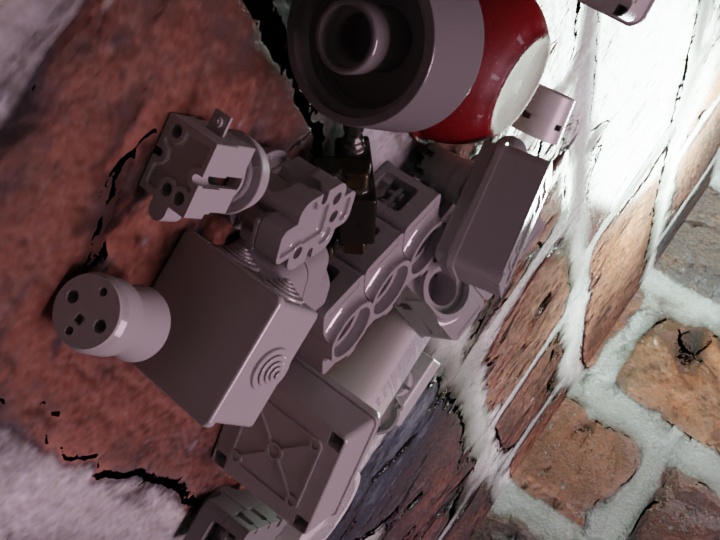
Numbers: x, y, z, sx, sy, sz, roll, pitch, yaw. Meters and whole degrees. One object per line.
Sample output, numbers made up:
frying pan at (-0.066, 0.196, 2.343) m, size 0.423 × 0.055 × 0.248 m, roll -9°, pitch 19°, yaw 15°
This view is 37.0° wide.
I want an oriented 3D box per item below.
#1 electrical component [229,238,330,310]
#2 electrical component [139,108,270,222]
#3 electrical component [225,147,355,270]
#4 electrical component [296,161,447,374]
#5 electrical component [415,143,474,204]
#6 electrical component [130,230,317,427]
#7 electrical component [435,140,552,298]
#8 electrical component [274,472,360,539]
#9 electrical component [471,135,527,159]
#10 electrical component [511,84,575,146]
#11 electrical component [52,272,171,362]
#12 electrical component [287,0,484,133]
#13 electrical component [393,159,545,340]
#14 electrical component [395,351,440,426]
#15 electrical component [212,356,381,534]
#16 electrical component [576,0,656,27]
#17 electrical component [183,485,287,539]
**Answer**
electrical component at (-0.061, 0.015, 0.742) m, size 0.059 × 0.054 × 0.095 m, roll -36°, pitch 152°, yaw -46°
electrical component at (-0.082, -0.055, 0.592) m, size 0.055 × 0.048 × 0.066 m, roll 0°, pitch 121°, yaw -59°
electrical component at (-0.049, -0.041, 0.675) m, size 0.078 × 0.057 × 0.058 m, roll -35°, pitch 152°, yaw -47°
electrical component at (0.000, 0.000, 0.854) m, size 0.150 × 0.062 × 0.089 m, roll -46°, pitch 158°, yaw -29°
electrical component at (0.076, -0.084, 0.931) m, size 0.040 × 0.046 × 0.040 m, roll -48°, pitch 159°, yaw -25°
electrical component at (-0.085, 0.037, 0.652) m, size 0.099 × 0.100 × 0.048 m, roll -59°, pitch 148°, yaw 6°
electrical component at (0.111, -0.042, 0.891) m, size 0.113 × 0.057 × 0.078 m, roll -66°, pitch 167°, yaw -7°
electrical component at (-0.056, 0.233, 1.088) m, size 0.108 × 0.060 × 0.108 m, roll -48°, pitch 159°, yaw -25°
electrical component at (0.138, -0.106, 1.059) m, size 0.065 × 0.044 × 0.044 m, roll -43°, pitch 157°, yaw -48°
electrical component at (0.181, -0.156, 1.064) m, size 0.055 × 0.055 × 0.047 m, roll -12°, pitch 128°, yaw -64°
electrical component at (-0.136, 0.026, 0.589) m, size 0.045 × 0.045 × 0.055 m, roll -57°, pitch 161°, yaw 1°
electrical component at (0.008, -0.130, 0.606) m, size 0.060 × 0.108 × 0.108 m, roll -15°, pitch 135°, yaw -55°
electrical component at (0.091, -0.020, 0.978) m, size 0.150 × 0.062 × 0.089 m, roll -50°, pitch 115°, yaw -21°
electrical component at (0.039, 0.119, 1.162) m, size 0.083 × 0.047 × 0.076 m, roll -56°, pitch 161°, yaw -2°
electrical component at (-0.053, 0.136, 0.870) m, size 0.056 × 0.109 × 0.108 m, roll -24°, pitch 143°, yaw -53°
electrical component at (0.183, -0.247, 0.833) m, size 0.057 × 0.113 × 0.078 m, roll -10°, pitch 130°, yaw -61°
electrical component at (-0.112, 0.228, 0.950) m, size 0.050 × 0.056 × 0.089 m, roll -60°, pitch 161°, yaw 7°
